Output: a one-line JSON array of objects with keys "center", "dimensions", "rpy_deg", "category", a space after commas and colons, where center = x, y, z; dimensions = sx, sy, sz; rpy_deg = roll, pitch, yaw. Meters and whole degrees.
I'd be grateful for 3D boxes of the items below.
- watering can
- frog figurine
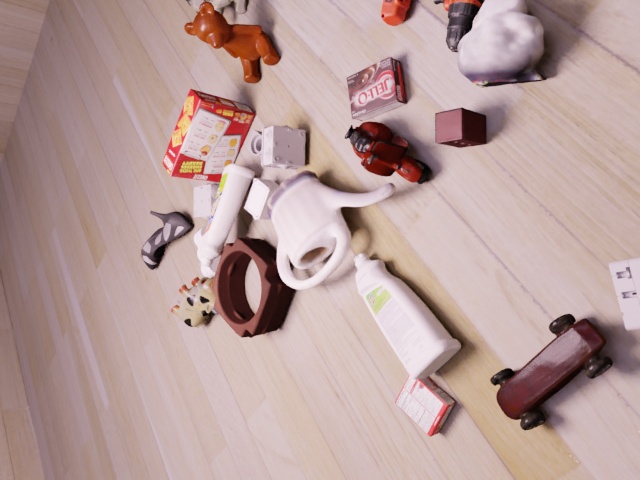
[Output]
[{"center": [0.003, -0.053, 1.050], "dimensions": [0.341, 0.104, 0.228], "rpy_deg": [-49, 56, 31], "category": "watering can"}, {"center": [0.276, -0.320, 0.791], "dimensions": [0.138, 0.123, 0.158], "rpy_deg": [15, 112, 63], "category": "frog figurine"}]
